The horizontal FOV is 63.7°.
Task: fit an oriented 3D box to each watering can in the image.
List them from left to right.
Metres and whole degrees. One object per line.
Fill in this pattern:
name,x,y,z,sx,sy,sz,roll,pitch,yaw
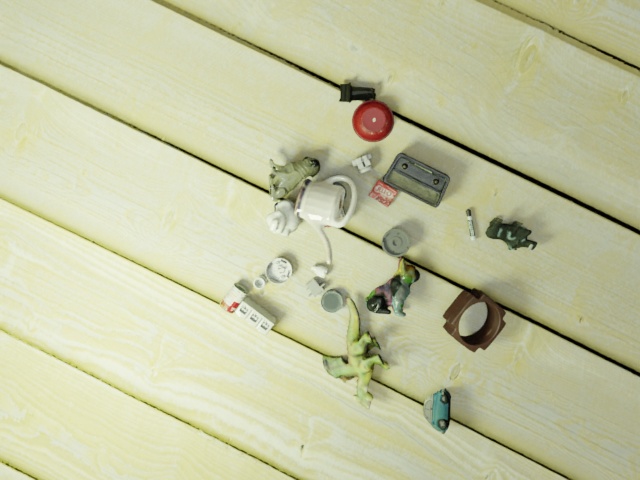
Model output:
watering can,0.006,-0.095,1.882,0.225,0.102,0.353,14,70,17

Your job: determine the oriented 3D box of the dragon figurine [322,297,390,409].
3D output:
dragon figurine,0.116,0.447,1.984,0.241,0.122,0.412,-29,83,13

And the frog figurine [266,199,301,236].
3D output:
frog figurine,-0.135,-0.082,1.929,0.123,0.160,0.137,10,95,1
